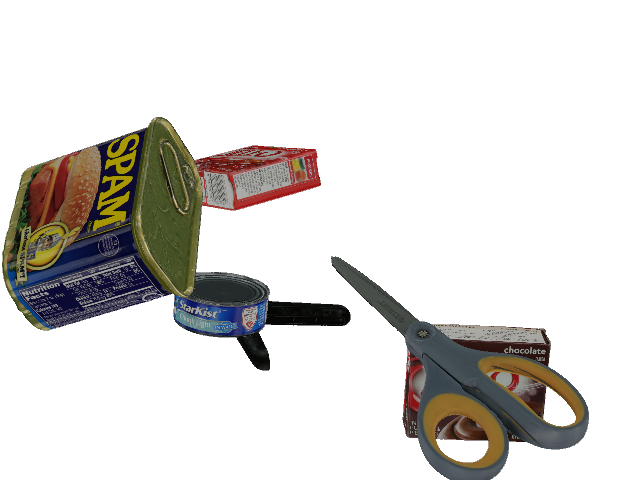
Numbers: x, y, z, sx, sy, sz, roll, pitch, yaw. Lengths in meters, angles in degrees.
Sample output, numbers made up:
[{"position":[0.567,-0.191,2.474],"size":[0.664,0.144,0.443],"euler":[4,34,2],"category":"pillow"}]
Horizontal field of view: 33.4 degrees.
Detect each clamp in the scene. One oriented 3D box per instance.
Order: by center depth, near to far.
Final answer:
[{"position":[-0.092,0.092,1.256],"size":[0.210,0.036,0.164],"euler":[13,23,27],"category":"clamp"}]

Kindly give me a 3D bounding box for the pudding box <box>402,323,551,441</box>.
[{"position":[0.126,0.115,0.868],"size":[0.113,0.090,0.039],"euler":[1,21,0],"category":"pudding box"}]

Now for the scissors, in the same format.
[{"position":[0.051,0.070,0.594],"size":[0.202,0.016,0.096],"euler":[25,49,36],"category":"scissors"}]

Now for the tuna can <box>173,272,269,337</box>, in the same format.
[{"position":[-0.090,0.057,0.962],"size":[0.086,0.034,0.086],"euler":[6,16,-2],"category":"tuna can"}]

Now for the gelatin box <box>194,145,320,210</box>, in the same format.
[{"position":[-0.054,-0.047,0.761],"size":[0.073,0.030,0.089],"euler":[-17,16,-31],"category":"gelatin box"}]

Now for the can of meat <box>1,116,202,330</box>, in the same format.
[{"position":[-0.114,-0.008,0.560],"size":[0.084,0.102,0.057],"euler":[-17,-47,15],"category":"can of meat"}]
